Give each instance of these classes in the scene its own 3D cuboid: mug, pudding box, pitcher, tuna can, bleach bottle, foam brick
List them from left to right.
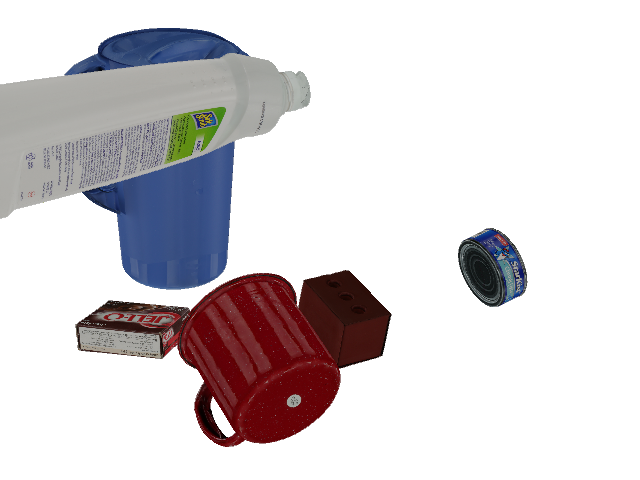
[{"bbox_3d":[-0.224,0.107,1.288,0.114,0.039,0.090,2,15,15],"label":"pudding box"},{"bbox_3d":[-0.128,-0.086,0.791,0.250,0.068,0.103,-14,-25,-23],"label":"bleach bottle"},{"bbox_3d":[-0.155,-0.077,1.043,0.149,0.243,0.144,11,27,16],"label":"pitcher"},{"bbox_3d":[-0.046,0.092,0.732,0.093,0.117,0.082,19,26,-47],"label":"mug"},{"bbox_3d":[0.021,0.072,0.988,0.052,0.051,0.078,-12,37,-29],"label":"foam brick"},{"bbox_3d":[0.193,0.031,1.206,0.033,0.086,0.086,-24,9,-21],"label":"tuna can"}]
